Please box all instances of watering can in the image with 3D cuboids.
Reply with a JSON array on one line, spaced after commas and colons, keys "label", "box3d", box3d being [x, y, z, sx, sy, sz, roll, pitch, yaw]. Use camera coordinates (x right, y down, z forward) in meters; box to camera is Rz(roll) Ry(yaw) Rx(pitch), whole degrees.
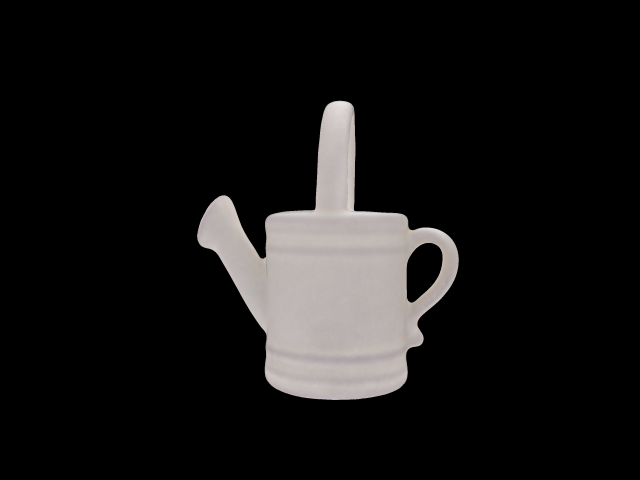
[{"label": "watering can", "box3d": [0.003, 0.002, 0.398, 0.173, 0.194, 0.100, -1, 2, -13]}]
